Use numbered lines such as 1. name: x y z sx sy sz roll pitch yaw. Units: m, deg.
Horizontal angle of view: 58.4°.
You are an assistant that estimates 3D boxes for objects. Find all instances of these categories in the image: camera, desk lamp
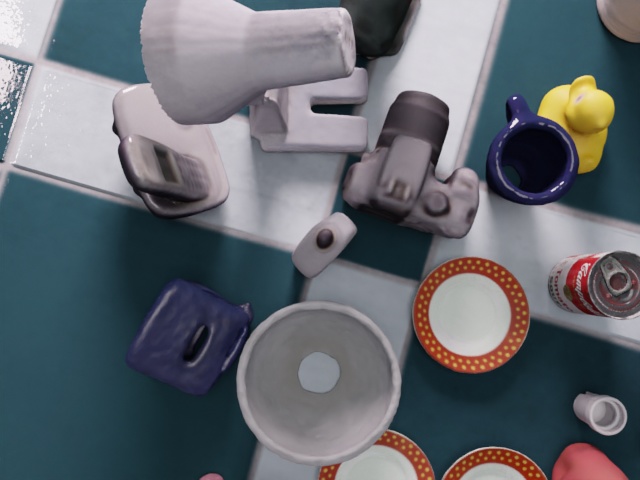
1. camera: 0.108 -0.084 0.613 0.143 0.101 0.137 19 86 1
2. desk lamp: -0.046 -0.162 0.559 0.203 0.213 0.118 0 86 -1

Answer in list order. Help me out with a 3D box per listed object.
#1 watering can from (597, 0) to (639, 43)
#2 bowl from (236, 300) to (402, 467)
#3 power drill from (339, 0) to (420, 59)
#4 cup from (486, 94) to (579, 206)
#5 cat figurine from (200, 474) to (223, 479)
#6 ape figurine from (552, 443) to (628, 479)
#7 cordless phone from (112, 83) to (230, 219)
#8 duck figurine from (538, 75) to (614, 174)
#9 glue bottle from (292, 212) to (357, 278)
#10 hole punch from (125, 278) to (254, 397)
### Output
1. watering can: 0.368 -0.285 0.583 0.173 0.194 0.101 -21 87 -2
2. bowl: -0.002 0.146 0.609 0.167 0.074 0.167 0 86 -1
3. power drill: 0.075 -0.279 0.571 0.075 0.208 0.230 21 86 1
4. cup: 0.211 -0.090 0.617 0.091 0.095 0.118 -15 86 -2
5. cat figurine: -0.079 0.295 0.577 0.128 0.117 0.067 10 86 0
6. ape figurine: 0.290 0.259 0.597 0.078 0.092 0.076 5 86 0
7. cordless phone: -0.161 -0.098 0.567 0.094 0.185 0.147 -24 87 -2
8. duck figurine: 0.287 -0.128 0.625 0.077 0.086 0.104 -8 86 -1
9. glue bottle: 0.005 0.002 0.569 0.037 0.173 0.078 44 87 3
10. hole punch: -0.132 0.101 0.602 0.101 0.091 0.109 29 86 1
